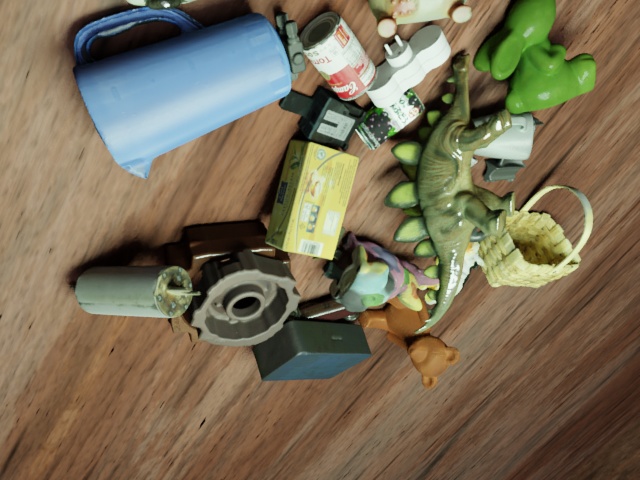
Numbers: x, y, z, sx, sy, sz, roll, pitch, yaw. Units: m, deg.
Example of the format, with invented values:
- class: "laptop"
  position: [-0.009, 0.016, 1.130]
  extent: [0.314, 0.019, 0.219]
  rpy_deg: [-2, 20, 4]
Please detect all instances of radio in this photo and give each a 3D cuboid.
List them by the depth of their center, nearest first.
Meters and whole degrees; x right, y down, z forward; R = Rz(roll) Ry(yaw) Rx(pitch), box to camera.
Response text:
- class: "radio"
  position: [-0.014, 0.224, 1.077]
  extent: [0.131, 0.073, 0.229]
  rpy_deg: [-38, 147, 29]

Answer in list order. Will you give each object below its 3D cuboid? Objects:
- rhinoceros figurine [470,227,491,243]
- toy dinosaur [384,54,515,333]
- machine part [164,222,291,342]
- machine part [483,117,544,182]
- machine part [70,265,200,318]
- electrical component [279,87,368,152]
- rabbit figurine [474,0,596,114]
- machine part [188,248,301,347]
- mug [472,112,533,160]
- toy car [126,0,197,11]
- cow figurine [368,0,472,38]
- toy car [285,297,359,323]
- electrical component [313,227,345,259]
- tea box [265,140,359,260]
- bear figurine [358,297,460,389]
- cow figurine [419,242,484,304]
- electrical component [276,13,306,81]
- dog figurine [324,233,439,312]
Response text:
- class: "rhinoceros figurine"
  position: [0.255, -0.050, 1.019]
  extent: [0.112, 0.073, 0.190]
  rpy_deg: [-18, 150, 26]
- class: "toy dinosaur"
  position: [0.213, -0.062, 0.884]
  extent: [0.105, 0.199, 0.470]
  rpy_deg: [-12, 103, -55]
- class: "machine part"
  position: [-0.159, 0.071, 0.915]
  extent: [0.201, 0.087, 0.201]
  rpy_deg: [-6, 131, -21]
- class: "machine part"
  position: [0.359, -0.167, 1.001]
  extent: [0.084, 0.039, 0.138]
  rpy_deg: [1, 128, -20]
- class: "machine part"
  position: [-0.280, 0.076, 0.807]
  extent: [0.243, 0.079, 0.079]
  rpy_deg: [-3, 142, 28]
- class: "electrical component"
  position: [0.002, -0.187, 0.804]
  extent: [0.119, 0.048, 0.074]
  rpy_deg: [15, 118, -37]
- class: "rabbit figurine"
  position: [0.327, -0.298, 0.847]
  extent: [0.159, 0.121, 0.170]
  rpy_deg: [-21, 115, 1]
- class: "machine part"
  position: [-0.122, 0.096, 0.856]
  extent: [0.179, 0.056, 0.179]
  rpy_deg: [-14, 133, -15]
- class: "mug"
  position: [0.301, -0.178, 0.912]
  extent: [0.107, 0.080, 0.109]
  rpy_deg: [-1, 175, 11]
- class: "toy car"
  position: [-0.133, -0.319, 0.624]
  extent: [0.202, 0.056, 0.073]
  rpy_deg: [-16, 126, -15]
- class: "cow figurine"
  position: [0.160, -0.340, 0.717]
  extent: [0.195, 0.127, 0.085]
  rpy_deg: [-12, 132, 2]
- class: "toy car"
  position: [0.000, 0.142, 1.074]
  extent: [0.202, 0.053, 0.089]
  rpy_deg: [-14, 152, -13]
- class: "electrical component"
  position: [-0.001, -0.003, 0.961]
  extent: [0.102, 0.045, 0.078]
  rpy_deg: [23, 86, -41]
- class: "tea box"
  position: [-0.013, -0.063, 0.842]
  extent: [0.098, 0.068, 0.169]
  rpy_deg: [14, 93, -33]
- class: "bear figurine"
  position: [0.185, 0.200, 1.113]
  extent: [0.132, 0.196, 0.120]
  rpy_deg: [19, 120, -35]
- class: "cow figurine"
  position: [0.292, 0.066, 1.140]
  extent: [0.098, 0.068, 0.167]
  rpy_deg: [14, 123, -40]
- class: "electrical component"
  position: [-0.038, -0.251, 0.718]
  extent: [0.021, 0.063, 0.093]
  rpy_deg: [-19, 134, -11]
- class: "dog figurine"
  position: [0.130, 0.081, 1.007]
  extent: [0.219, 0.192, 0.108]
  rpy_deg: [21, 110, -20]
